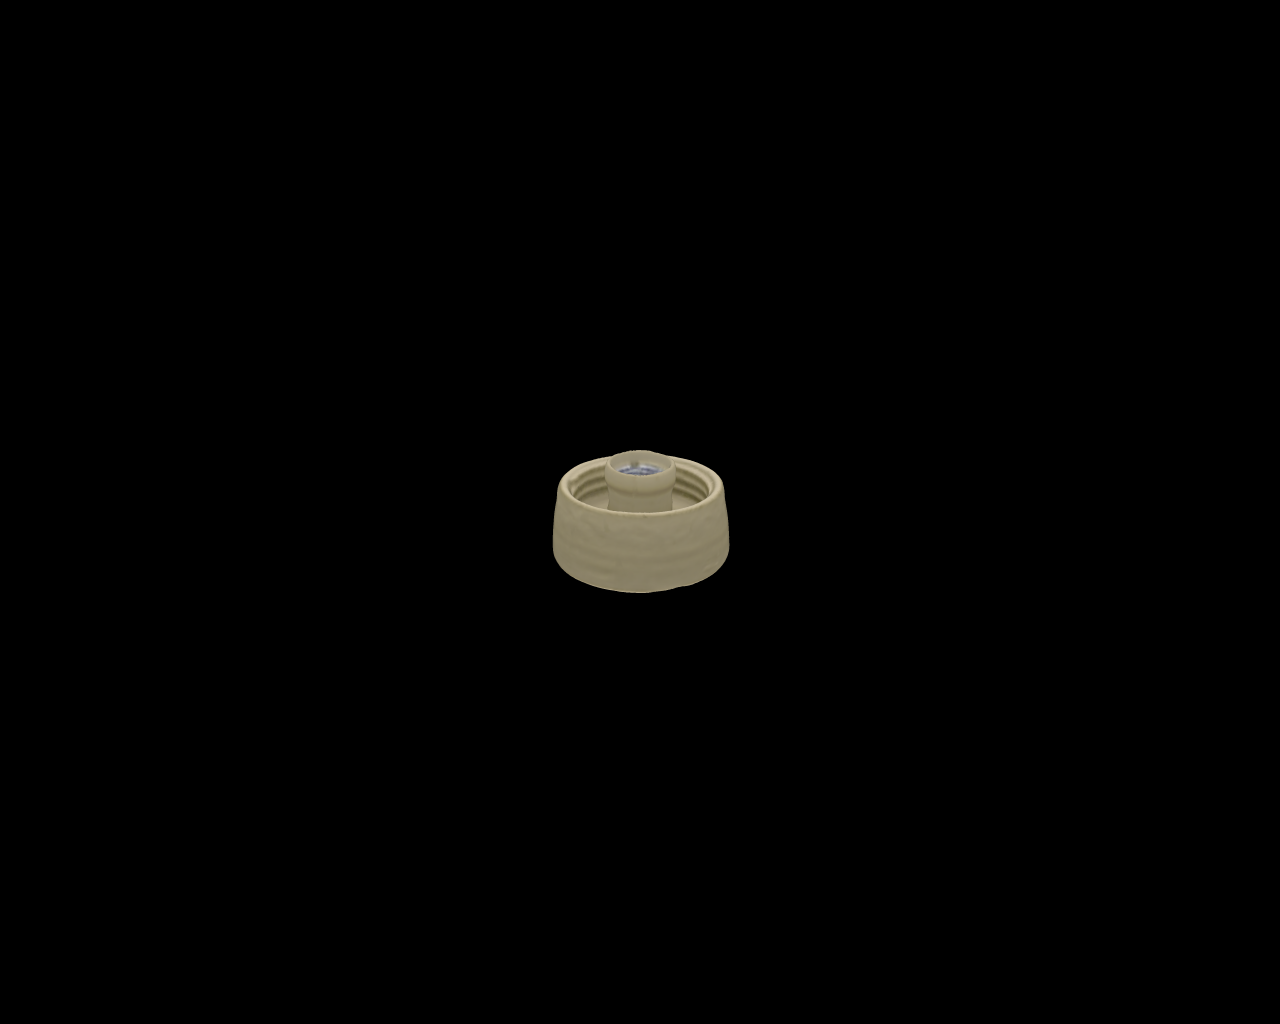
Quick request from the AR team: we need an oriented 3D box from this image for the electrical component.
[{"bbox_3d":[0.001,-0.003,0.650,0.108,0.060,0.108,0,24,0],"label":"electrical component"}]
